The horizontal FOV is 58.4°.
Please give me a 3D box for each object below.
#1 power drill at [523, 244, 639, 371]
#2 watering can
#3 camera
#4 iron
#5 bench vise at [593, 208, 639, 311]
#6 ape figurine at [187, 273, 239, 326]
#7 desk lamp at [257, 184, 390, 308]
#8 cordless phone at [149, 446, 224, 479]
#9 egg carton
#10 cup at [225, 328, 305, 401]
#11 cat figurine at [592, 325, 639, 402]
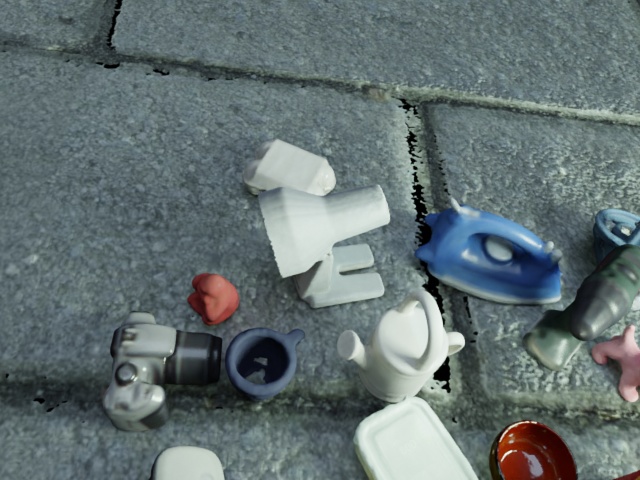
[{"bbox_3d":[0.385,0.107,0.833,0.075,0.208,0.230,41,59,17],"label":"power drill"},{"bbox_3d":[0.112,0.141,0.764,0.173,0.194,0.100,-23,63,-24],"label":"watering can"},{"bbox_3d":[-0.198,0.164,0.744,0.137,0.101,0.143,4,56,-8],"label":"camera"},{"bbox_3d":[0.292,0.016,0.917,0.258,0.141,0.119,20,55,3],"label":"iron"},{"bbox_3d":[0.523,0.008,0.920,0.121,0.220,0.207,2,56,-9],"label":"bench vise"},{"bbox_3d":[-0.153,0.077,0.817,0.076,0.092,0.078,3,56,-9],"label":"ape figurine"},{"bbox_3d":[0.008,0.003,0.825,0.203,0.213,0.118,-8,58,-16],"label":"desk lamp"},{"bbox_3d":[-0.143,0.289,0.618,0.094,0.185,0.147,-8,58,-16],"label":"cordless phone"},{"bbox_3d":[-0.051,-0.106,0.976,0.150,0.069,0.107,22,55,4],"label":"egg carton"},{"bbox_3d":[-0.072,0.169,0.769,0.118,0.095,0.091,-33,68,-28],"label":"cup"},{"bbox_3d":[0.493,0.185,0.857,0.067,0.118,0.127,-21,62,-23],"label":"cat figurine"}]
